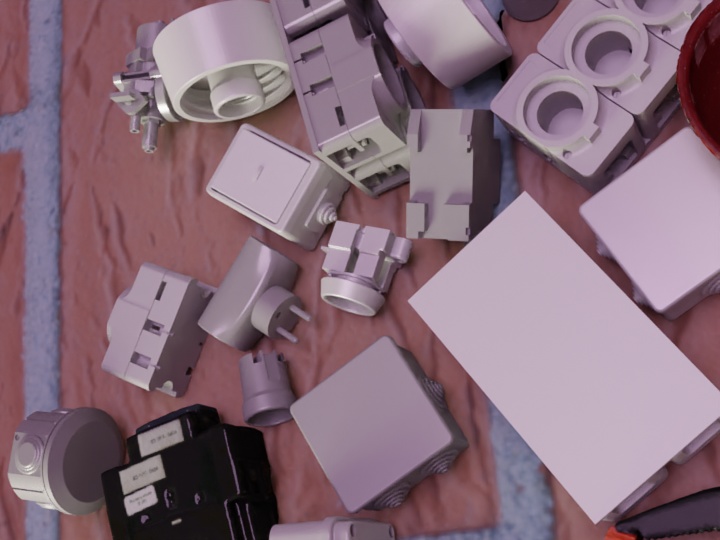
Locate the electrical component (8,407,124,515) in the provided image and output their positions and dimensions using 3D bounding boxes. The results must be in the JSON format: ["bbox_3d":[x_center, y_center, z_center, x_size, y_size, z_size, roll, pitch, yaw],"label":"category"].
[{"bbox_3d":[-0.222,0.143,0.817,0.051,0.080,0.080,0,76,30],"label":"electrical component"}]

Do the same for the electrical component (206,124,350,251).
[{"bbox_3d":[-0.058,-0.061,0.807,0.096,0.061,0.061,29,89,28],"label":"electrical component"}]

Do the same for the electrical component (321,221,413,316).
[{"bbox_3d":[0.000,0.000,0.774,0.066,0.048,0.055,11,74,26],"label":"electrical component"}]

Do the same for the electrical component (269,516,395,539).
[{"bbox_3d":[-0.014,0.220,0.704,0.057,0.078,0.113,-11,72,24],"label":"electrical component"}]

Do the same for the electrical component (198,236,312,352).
[{"bbox_3d":[-0.070,0.026,0.799,0.079,0.043,0.077,31,90,27],"label":"electrical component"}]

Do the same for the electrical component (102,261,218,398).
[{"bbox_3d":[-0.155,0.045,0.828,0.056,0.050,0.089,18,84,27],"label":"electrical component"}]

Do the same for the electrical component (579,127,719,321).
[{"bbox_3d":[0.204,-0.027,0.687,0.100,0.048,0.099,-38,64,11],"label":"electrical component"}]

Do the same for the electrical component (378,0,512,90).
[{"bbox_3d":[0.052,-0.178,0.766,0.060,0.108,0.108,-36,65,19],"label":"electrical component"}]

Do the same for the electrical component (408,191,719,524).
[{"bbox_3d":[0.134,0.056,0.690,0.105,0.060,0.186,-43,64,8],"label":"electrical component"}]

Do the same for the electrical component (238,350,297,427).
[{"bbox_3d":[-0.068,0.086,0.785,0.040,0.040,0.046,-22,63,18],"label":"electrical component"}]

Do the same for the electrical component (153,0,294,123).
[{"bbox_3d":[-0.099,-0.152,0.827,0.108,0.108,0.060,-21,75,18],"label":"electrical component"}]

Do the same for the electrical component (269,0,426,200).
[{"bbox_3d":[-0.008,-0.160,0.786,0.060,0.105,0.186,-23,68,17],"label":"electrical component"}]

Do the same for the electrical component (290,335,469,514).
[{"bbox_3d":[0.015,0.107,0.736,0.100,0.048,0.099,-38,65,11],"label":"electrical component"}]

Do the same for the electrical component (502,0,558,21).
[{"bbox_3d":[0.114,-0.212,0.767,0.044,0.065,0.044,-6,74,23],"label":"electrical component"}]

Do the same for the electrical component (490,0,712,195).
[{"bbox_3d":[0.171,-0.137,0.724,0.089,0.062,0.150,41,95,27],"label":"electrical component"}]
